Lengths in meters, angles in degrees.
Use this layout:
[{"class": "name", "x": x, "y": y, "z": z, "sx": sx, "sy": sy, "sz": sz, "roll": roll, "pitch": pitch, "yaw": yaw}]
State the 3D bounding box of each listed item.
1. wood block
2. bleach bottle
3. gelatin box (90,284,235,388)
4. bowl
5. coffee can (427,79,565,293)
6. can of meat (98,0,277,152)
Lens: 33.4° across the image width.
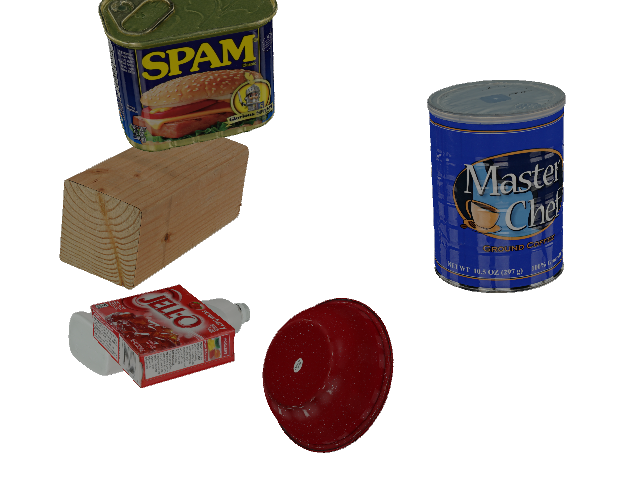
[{"class": "wood block", "x": -0.166, "y": -0.041, "z": 1.096, "sx": 0.090, "sy": 0.091, "sz": 0.205, "roll": 21, "pitch": 29, "yaw": 18}, {"class": "bleach bottle", "x": -0.207, "y": 0.118, "z": 1.450, "sx": 0.250, "sy": 0.068, "sz": 0.103, "roll": -11, "pitch": 25, "yaw": -41}, {"class": "gelatin box", "x": -0.113, "y": 0.065, "z": 0.759, "sx": 0.073, "sy": 0.030, "sz": 0.089, "roll": -13, "pitch": 26, "yaw": -30}, {"class": "bowl", "x": -0.006, "y": 0.130, "z": 1.078, "sx": 0.162, "sy": 0.162, "sz": 0.055, "roll": 0, "pitch": -17, "yaw": 42}, {"class": "coffee can", "x": 0.137, "y": -0.044, "z": 0.826, "sx": 0.103, "sy": 0.140, "sz": 0.103, "roll": -4, "pitch": 22, "yaw": 2}, {"class": "can of meat", "x": -0.078, "y": -0.108, "z": 0.651, "sx": 0.102, "sy": 0.084, "sz": 0.057, "roll": -13, "pitch": 47, "yaw": -14}]
